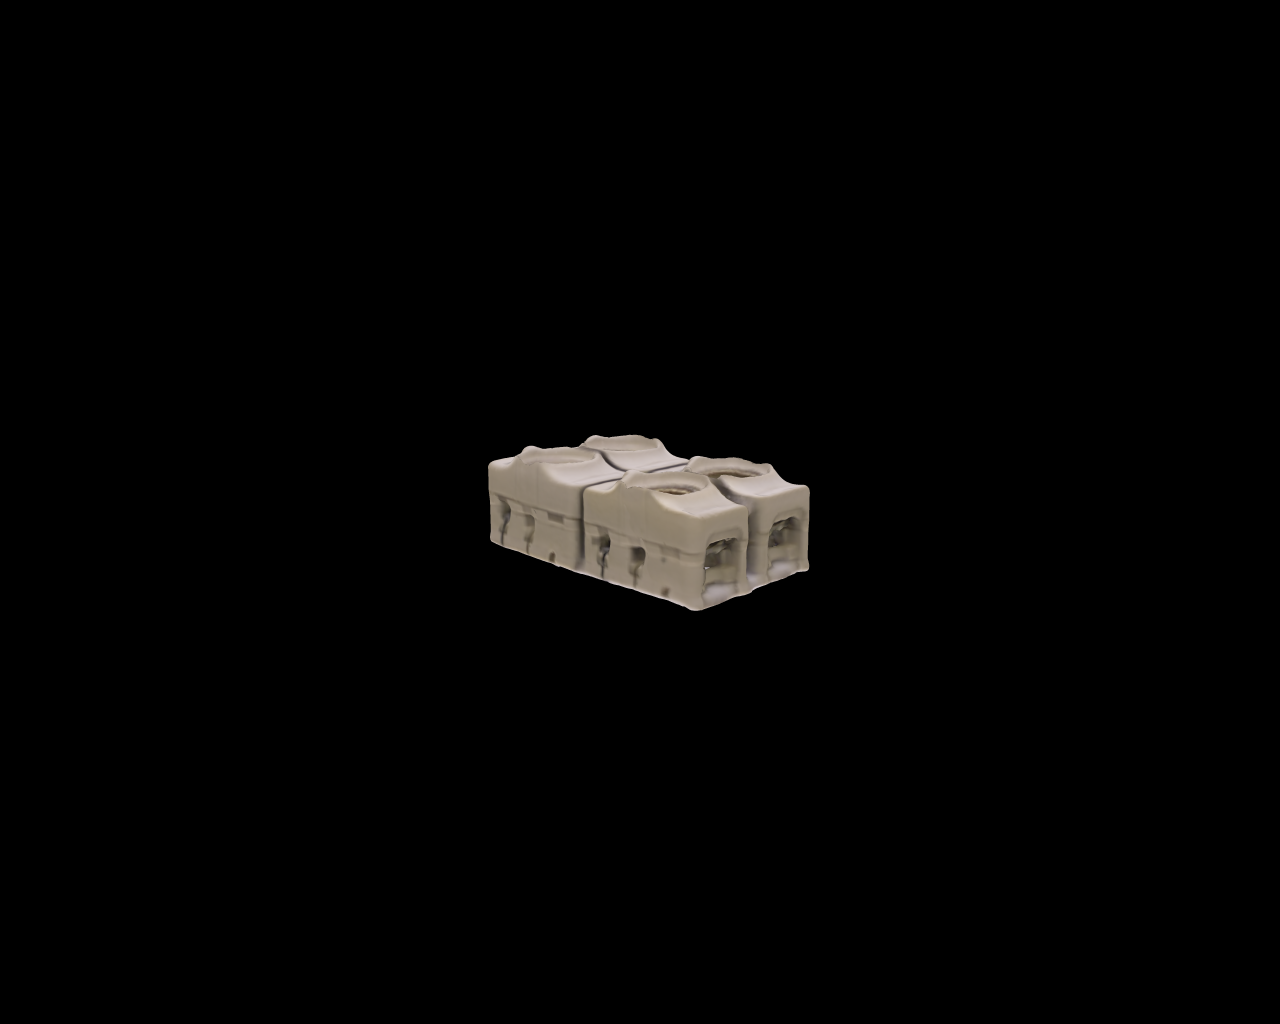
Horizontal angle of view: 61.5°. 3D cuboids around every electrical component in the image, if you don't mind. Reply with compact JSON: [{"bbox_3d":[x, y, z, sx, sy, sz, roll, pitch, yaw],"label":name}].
[{"bbox_3d":[0.001,-0.003,0.650,0.105,0.060,0.186,-14,20,-42],"label":"electrical component"}]
